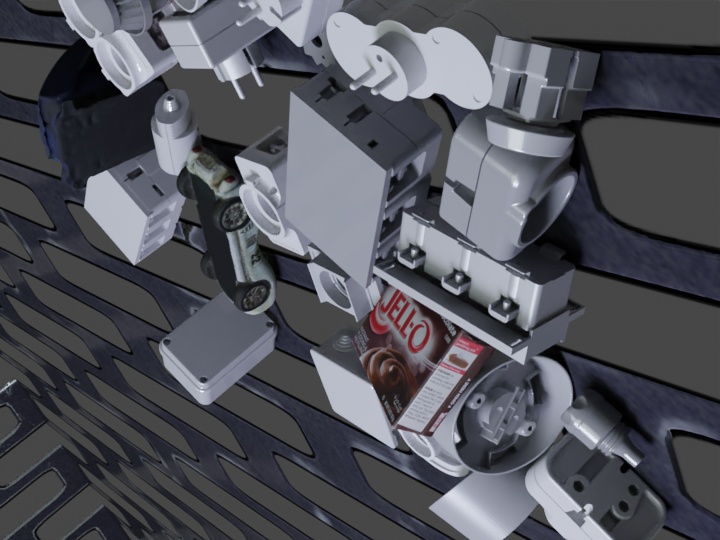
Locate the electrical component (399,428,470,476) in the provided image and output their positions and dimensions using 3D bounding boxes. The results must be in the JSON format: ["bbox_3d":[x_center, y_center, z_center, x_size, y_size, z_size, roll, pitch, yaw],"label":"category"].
[{"bbox_3d":[0.069,0.129,0.926,0.108,0.060,0.108,38,153,24],"label":"electrical component"}]

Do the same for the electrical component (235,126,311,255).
[{"bbox_3d":[-0.060,-0.062,0.882,0.050,0.056,0.089,23,144,44],"label":"electrical component"}]

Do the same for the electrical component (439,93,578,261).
[{"bbox_3d":[0.090,-0.053,0.646,0.059,0.054,0.095,40,153,21],"label":"electrical component"}]

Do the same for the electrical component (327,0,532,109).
[{"bbox_3d":[0.027,-0.124,0.630,0.138,0.074,0.052,22,143,45],"label":"electrical component"}]

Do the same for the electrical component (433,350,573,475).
[{"bbox_3d":[0.102,0.102,0.796,0.064,0.099,0.099,22,144,56],"label":"electrical component"}]

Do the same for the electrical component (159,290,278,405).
[{"bbox_3d":[-0.152,0.079,1.166,0.078,0.113,0.057,43,157,15],"label":"electrical component"}]

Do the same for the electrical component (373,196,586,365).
[{"bbox_3d":[0.081,0.002,0.718,0.121,0.079,0.063,31,129,35],"label":"electrical component"}]

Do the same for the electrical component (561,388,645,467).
[{"bbox_3d":[0.175,0.115,0.762,0.061,0.035,0.035,42,154,14],"label":"electrical component"}]

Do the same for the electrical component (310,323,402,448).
[{"bbox_3d":[0.009,0.106,1.009,0.100,0.048,0.099,26,146,42],"label":"electrical component"}]

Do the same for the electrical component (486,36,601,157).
[{"bbox_3d":[0.094,-0.092,0.570,0.048,0.066,0.055,26,113,42],"label":"electrical component"}]

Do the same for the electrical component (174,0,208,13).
[{"bbox_3d":[-0.120,-0.233,0.734,0.099,0.064,0.099,38,153,24],"label":"electrical component"}]

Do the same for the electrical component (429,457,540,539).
[{"bbox_3d":[0.110,0.177,0.882,0.064,0.099,0.099,43,155,1],"label":"electrical component"}]

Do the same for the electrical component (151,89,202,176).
[{"bbox_3d":[-0.169,-0.129,0.986,0.043,0.043,0.081,39,153,23],"label":"electrical component"}]

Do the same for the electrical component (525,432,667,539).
[{"bbox_3d":[0.176,0.173,0.817,0.095,0.054,0.059,45,155,11],"label":"electrical component"}]

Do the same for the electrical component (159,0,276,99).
[{"bbox_3d":[-0.095,-0.164,0.788,0.047,0.066,0.076,14,137,52],"label":"electrical component"}]

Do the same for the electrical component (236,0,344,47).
[{"bbox_3d":[-0.048,-0.179,0.677,0.047,0.076,0.083,46,155,10],"label":"electrical component"}]

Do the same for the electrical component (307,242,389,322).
[{"bbox_3d":[0.000,0.000,0.859,0.081,0.064,0.042,27,147,42],"label":"electrical component"}]

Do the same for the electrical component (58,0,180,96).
[{"bbox_3d":[-0.210,-0.228,0.897,0.150,0.062,0.089,56,155,-12],"label":"electrical component"}]

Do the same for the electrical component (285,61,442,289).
[{"bbox_3d":[0.001,-0.069,0.764,0.089,0.062,0.150,42,154,18],"label":"electrical component"}]

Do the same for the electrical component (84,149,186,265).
[{"bbox_3d":[-0.239,-0.079,1.151,0.089,0.062,0.150,49,155,3],"label":"electrical component"}]
